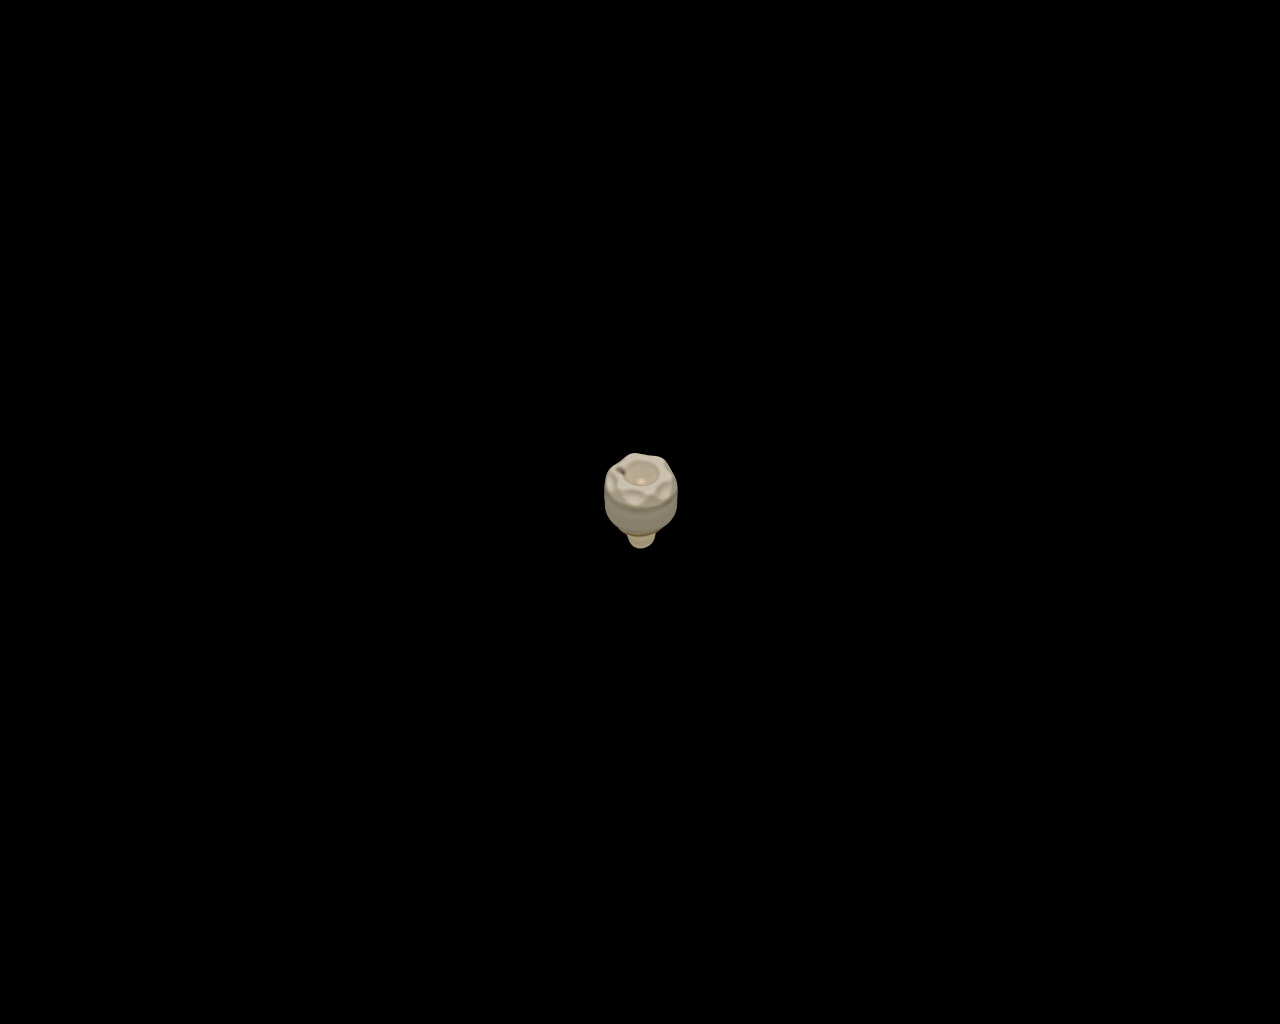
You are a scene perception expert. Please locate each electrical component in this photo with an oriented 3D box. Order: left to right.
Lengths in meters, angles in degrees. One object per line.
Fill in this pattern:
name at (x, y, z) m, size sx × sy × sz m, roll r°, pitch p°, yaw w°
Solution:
electrical component at (0.001, -0.003, 0.650) m, size 0.043 × 0.043 × 0.062 m, roll 0°, pitch -45°, yaw 0°
